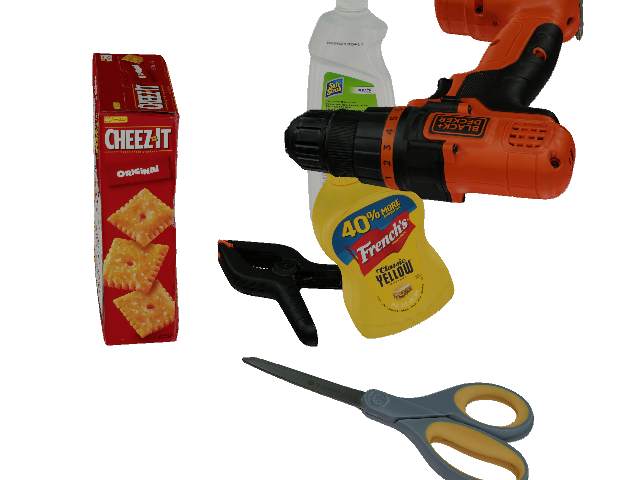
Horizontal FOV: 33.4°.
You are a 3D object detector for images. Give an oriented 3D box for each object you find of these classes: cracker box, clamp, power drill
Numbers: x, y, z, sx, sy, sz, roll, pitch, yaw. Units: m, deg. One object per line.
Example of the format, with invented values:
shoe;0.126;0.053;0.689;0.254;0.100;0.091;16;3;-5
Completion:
cracker box;-0.164;-0.040;0.944;0.072;0.214;0.164;-2;27;-13
clamp;-0.038;0.047;1.178;0.210;0.036;0.164;17;31;26
power drill;0.086;-0.105;0.697;0.185;0.187;0.057;9;-36;22

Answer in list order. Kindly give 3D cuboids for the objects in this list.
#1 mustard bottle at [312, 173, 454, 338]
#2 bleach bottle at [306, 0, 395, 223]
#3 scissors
mustard bottle;0.046;-0.009;0.917;0.096;0.191;0.058;-25;33;-3
bleach bottle;0.037;-0.132;1.079;0.102;0.251;0.068;0;31;-2
scissors;0.055;0.102;0.712;0.202;0.016;0.096;28;43;25
